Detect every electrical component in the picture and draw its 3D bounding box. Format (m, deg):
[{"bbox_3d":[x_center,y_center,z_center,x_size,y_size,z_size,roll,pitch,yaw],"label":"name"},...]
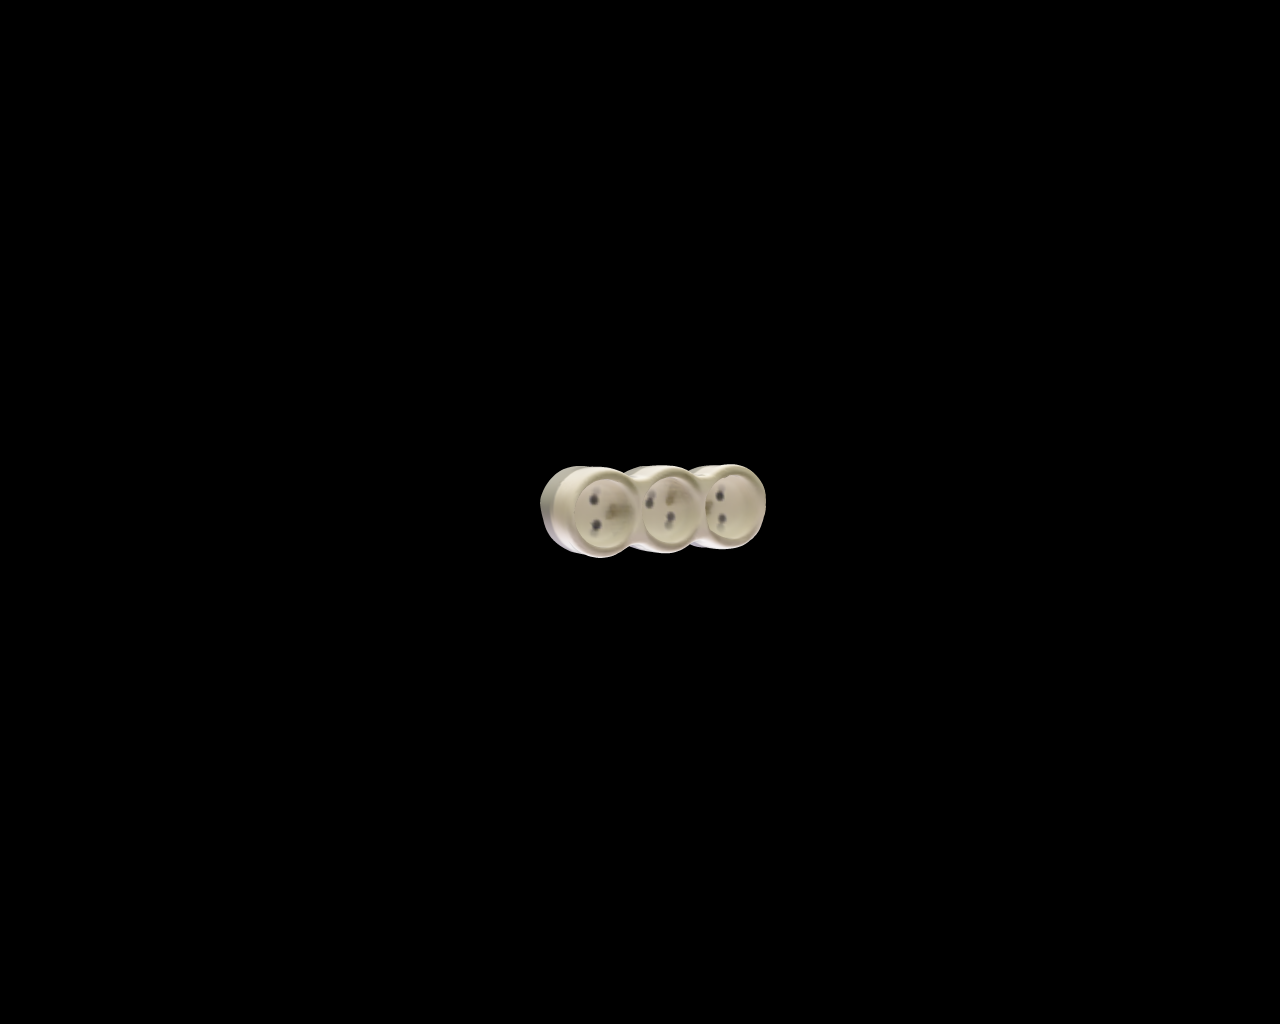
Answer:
[{"bbox_3d":[0.001,-0.003,0.650,0.138,0.052,0.073,-2,4,-31],"label":"electrical component"}]
